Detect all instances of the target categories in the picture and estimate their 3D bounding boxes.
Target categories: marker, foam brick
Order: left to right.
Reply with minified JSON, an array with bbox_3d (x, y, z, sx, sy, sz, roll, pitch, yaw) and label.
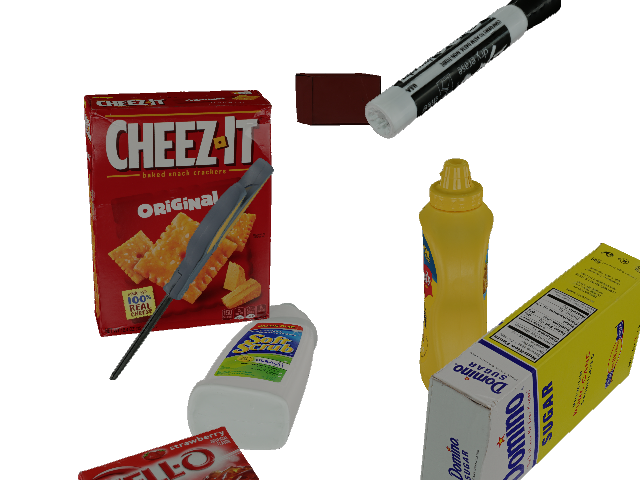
[{"bbox_3d":[0.018,-0.146,1.105,0.078,0.051,0.053,-3,13,-19],"label":"foam brick"},{"bbox_3d":[0.069,-0.087,0.493,0.121,0.020,0.020,-38,17,-23],"label":"marker"}]

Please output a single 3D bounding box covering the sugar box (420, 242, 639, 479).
[{"bbox_3d":[0.131,0.081,0.631,0.048,0.093,0.175,26,43,32],"label":"sugar box"}]

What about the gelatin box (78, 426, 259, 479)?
[{"bbox_3d":[-0.079,0.142,0.579,0.089,0.030,0.073,-14,27,-20],"label":"gelatin box"}]

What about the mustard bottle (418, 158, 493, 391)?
[{"bbox_3d":[0.108,0.027,0.850,0.058,0.192,0.096,0,25,4],"label":"mustard bottle"}]

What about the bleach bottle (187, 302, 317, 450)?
[{"bbox_3d":[-0.061,0.126,1.112,0.102,0.068,0.250,6,20,5],"label":"bleach bottle"}]

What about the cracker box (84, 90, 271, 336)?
[{"bbox_3d":[-0.129,-0.026,0.984,0.164,0.214,0.072,-4,20,-16],"label":"cracker box"}]

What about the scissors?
[{"bbox_3d":[-0.098,0.027,0.740,0.016,0.202,0.096,37,5,1],"label":"scissors"}]
